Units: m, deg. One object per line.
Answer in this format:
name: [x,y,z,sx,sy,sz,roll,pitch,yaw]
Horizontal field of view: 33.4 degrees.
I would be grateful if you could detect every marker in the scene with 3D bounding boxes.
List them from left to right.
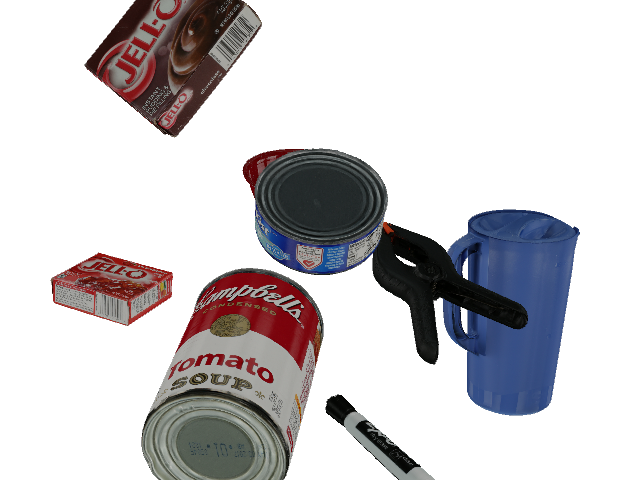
marker: [0.042,0.154,0.814,0.020,0.020,0.121,0,25,-39]

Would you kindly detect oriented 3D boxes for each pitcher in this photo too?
pitcher: [0.234,0.091,1.326,0.149,0.243,0.144,7,19,16]

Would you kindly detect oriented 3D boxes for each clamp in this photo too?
clamp: [0.112,0.041,1.006,0.120,0.039,0.171,-6,45,-27]

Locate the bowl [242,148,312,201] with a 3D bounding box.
bowl: [-0.014,-0.053,1.255,0.162,0.055,0.162,6,26,-3]

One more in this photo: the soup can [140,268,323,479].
soup can: [-0.039,0.068,0.505,0.068,0.068,0.102,0,30,10]

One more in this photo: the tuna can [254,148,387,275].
tuna can: [-0.001,-0.019,0.695,0.086,0.086,0.034,0,-42,-5]

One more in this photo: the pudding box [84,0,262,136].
pudding box: [-0.112,-0.148,0.809,0.090,0.113,0.039,38,-2,29]

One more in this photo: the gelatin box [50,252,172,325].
gelatin box: [-0.196,0.044,1.006,0.089,0.030,0.073,14,24,23]
